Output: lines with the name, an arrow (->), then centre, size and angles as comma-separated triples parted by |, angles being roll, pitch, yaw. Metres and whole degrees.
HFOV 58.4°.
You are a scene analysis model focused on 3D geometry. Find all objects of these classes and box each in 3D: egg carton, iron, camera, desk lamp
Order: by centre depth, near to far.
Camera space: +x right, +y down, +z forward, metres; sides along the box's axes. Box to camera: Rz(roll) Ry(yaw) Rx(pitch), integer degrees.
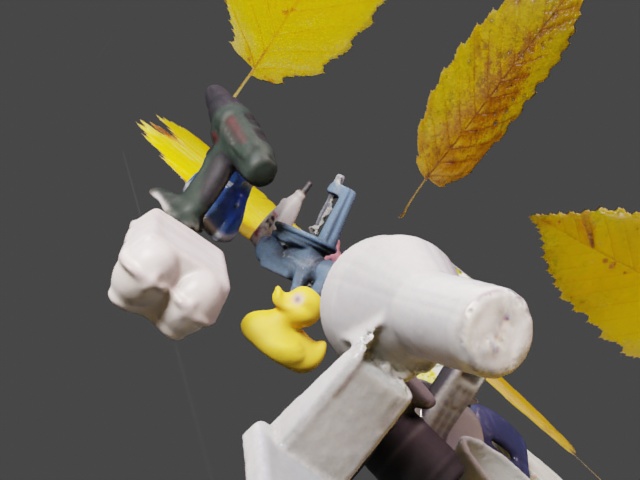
desk lamp -> 0.048, 0.103, 0.421 | 0.118, 0.213, 0.203 | 37, 5, -17
camera -> 0.067, 0.178, 0.529 | 0.136, 0.100, 0.144 | 41, 5, 25
egg carton -> -0.141, 0.030, 0.545 | 0.107, 0.069, 0.150 | 37, 5, -21
iron -> -0.164, -0.092, 1.060 | 0.119, 0.141, 0.257 | 36, 6, -25

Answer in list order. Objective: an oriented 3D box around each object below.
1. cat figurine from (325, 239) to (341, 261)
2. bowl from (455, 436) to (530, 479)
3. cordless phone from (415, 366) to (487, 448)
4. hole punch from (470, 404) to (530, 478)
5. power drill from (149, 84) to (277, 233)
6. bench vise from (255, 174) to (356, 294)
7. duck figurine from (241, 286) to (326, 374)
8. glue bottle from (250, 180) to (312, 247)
cat figurine -> -0.011, 0.035, 1.155 | 0.128, 0.117, 0.067 | 37, 5, -19
bowl -> 0.189, 0.287, 0.586 | 0.167, 0.074, 0.167 | 38, 5, -4
cordless phone -> 0.170, 0.192, 0.664 | 0.148, 0.185, 0.094 | 35, 6, -36
hole punch -> 0.229, 0.289, 0.755 | 0.109, 0.091, 0.101 | 38, 5, -9
power drill -> -0.173, -0.127, 0.917 | 0.228, 0.208, 0.076 | 42, 6, 36
bench vise -> 0.013, 0.005, 1.003 | 0.207, 0.219, 0.122 | 40, 5, 17
duck figurine -> -0.027, 0.097, 0.666 | 0.105, 0.086, 0.077 | 37, 5, -15
glue bottle -> -0.072, -0.051, 1.164 | 0.037, 0.173, 0.078 | 35, 6, -34
